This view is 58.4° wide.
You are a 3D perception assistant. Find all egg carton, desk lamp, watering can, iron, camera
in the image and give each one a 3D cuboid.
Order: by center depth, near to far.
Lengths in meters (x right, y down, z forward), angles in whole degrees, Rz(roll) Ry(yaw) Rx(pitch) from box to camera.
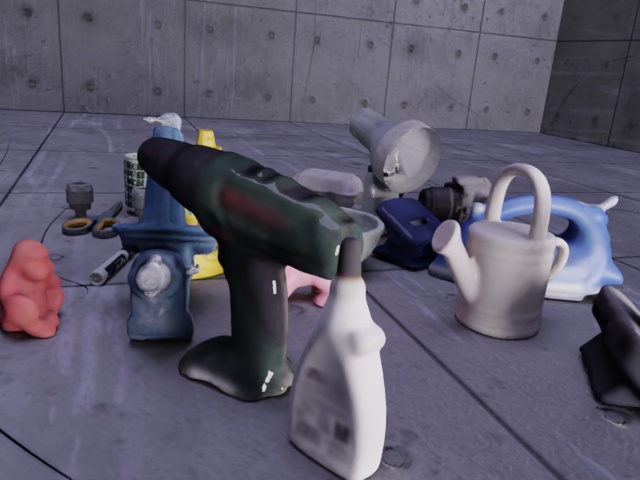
[{"bbox_3d":[0.215,0.009,0.664,0.173,0.194,0.100,-10,22,-39],"label":"watering can"},{"bbox_3d":[0.291,-0.004,0.815,0.258,0.141,0.118,5,17,2],"label":"iron"},{"bbox_3d":[0.105,-0.118,1.013,0.118,0.213,0.202,-7,20,-32],"label":"desk lamp"},{"bbox_3d":[0.262,-0.082,1.127,0.137,0.101,0.143,3,17,-6],"label":"camera"},{"bbox_3d":[0.014,-0.105,1.191,0.150,0.069,0.107,10,18,15],"label":"egg carton"}]

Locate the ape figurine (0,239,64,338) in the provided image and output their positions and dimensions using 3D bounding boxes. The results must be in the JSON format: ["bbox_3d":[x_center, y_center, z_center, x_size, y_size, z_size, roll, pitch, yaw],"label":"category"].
[{"bbox_3d":[-0.296,0.045,0.585,0.076,0.092,0.078,10,18,17],"label":"ape figurine"}]

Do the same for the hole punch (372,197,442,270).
[{"bbox_3d":[0.147,-0.013,0.892,0.109,0.091,0.100,-12,24,-43],"label":"hole punch"}]

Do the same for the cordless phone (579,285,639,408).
[{"bbox_3d":[0.319,0.058,0.547,0.094,0.185,0.148,7,17,9],"label":"cordless phone"}]

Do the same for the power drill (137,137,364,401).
[{"bbox_3d":[-0.075,0.025,0.511,0.228,0.208,0.076,13,19,26],"label":"power drill"}]

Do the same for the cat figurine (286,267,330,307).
[{"bbox_3d":[-0.037,0.016,0.703,0.128,0.118,0.067,2,17,-10],"label":"cat figurine"}]

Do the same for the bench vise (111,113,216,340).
[{"bbox_3d":[-0.152,-0.018,0.608,0.122,0.220,0.206,-4,19,-26],"label":"bench vise"}]

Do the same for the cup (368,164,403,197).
[{"bbox_3d":[0.151,-0.109,1.197,0.118,0.095,0.091,-8,21,-36],"label":"cup"}]

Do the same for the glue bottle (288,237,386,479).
[{"bbox_3d":[0.016,0.081,0.411,0.077,0.173,0.037,20,23,40],"label":"glue bottle"}]

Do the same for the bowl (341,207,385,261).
[{"bbox_3d":[0.008,0.003,0.830,0.167,0.075,0.167,4,17,-1],"label":"bowl"}]
